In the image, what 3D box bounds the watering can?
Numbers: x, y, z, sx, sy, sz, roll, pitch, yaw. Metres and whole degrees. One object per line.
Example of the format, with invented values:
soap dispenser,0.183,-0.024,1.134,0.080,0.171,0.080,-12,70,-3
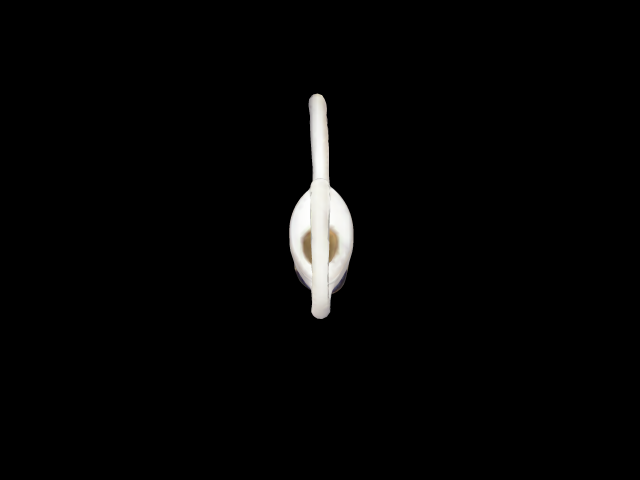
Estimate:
watering can,0.003,-0.043,0.850,0.104,0.352,0.221,0,-16,0
